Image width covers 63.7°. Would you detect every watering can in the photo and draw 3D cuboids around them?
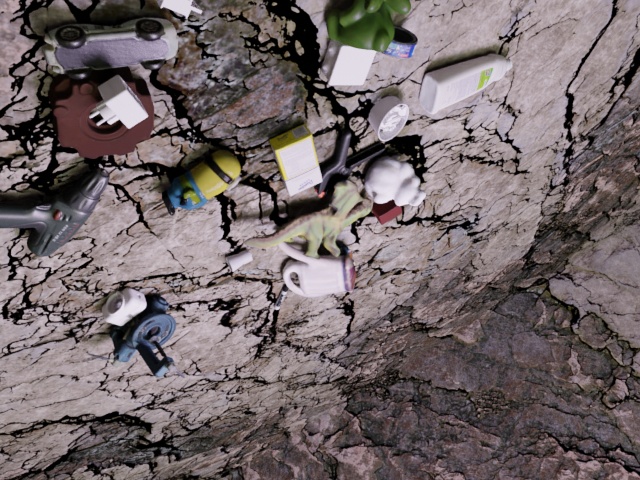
[{"bbox_3d":[-0.007,0.086,1.533,0.224,0.106,0.340,-6,147,5],"label":"watering can"}]

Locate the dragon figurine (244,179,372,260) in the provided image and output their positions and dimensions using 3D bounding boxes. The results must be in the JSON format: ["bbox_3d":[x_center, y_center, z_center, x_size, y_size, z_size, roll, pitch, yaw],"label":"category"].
[{"bbox_3d":[0.004,-0.068,1.358,0.411,0.124,0.239,-1,130,-53],"label":"dragon figurine"}]

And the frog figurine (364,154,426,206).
[{"bbox_3d":[0.197,-0.145,1.370,0.136,0.162,0.121,-42,144,15],"label":"frog figurine"}]
